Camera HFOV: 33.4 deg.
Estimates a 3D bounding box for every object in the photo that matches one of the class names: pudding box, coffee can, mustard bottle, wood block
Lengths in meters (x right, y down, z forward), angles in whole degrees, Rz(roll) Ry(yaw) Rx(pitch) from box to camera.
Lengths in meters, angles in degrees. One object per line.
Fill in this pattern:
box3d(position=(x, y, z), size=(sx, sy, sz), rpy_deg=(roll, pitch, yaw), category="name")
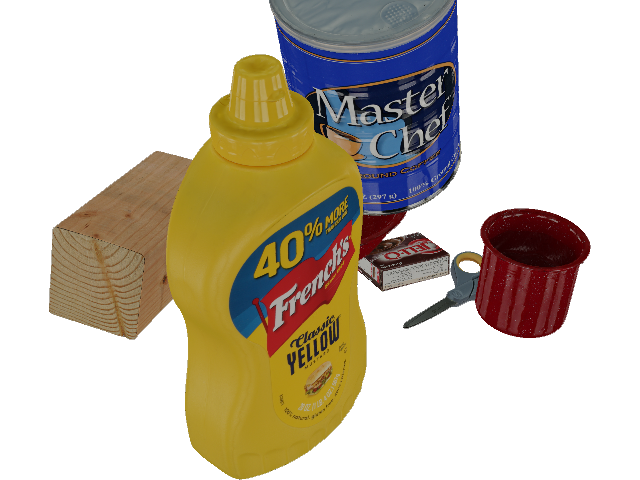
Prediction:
box3d(position=(0.116, 0.030, 1.532), size=(0.113, 0.039, 0.090), rpy_deg=(-15, 25, -20), category="pudding box")
box3d(position=(0.030, -0.098, 0.625), size=(0.103, 0.102, 0.140), rpy_deg=(0, -37, 9), category="coffee can")
box3d(position=(-0.021, 0.009, 0.458), size=(0.058, 0.192, 0.096), rpy_deg=(30, 48, 34), category="mustard bottle")
box3d(position=(-0.167, -0.002, 1.023), size=(0.090, 0.091, 0.205), rpy_deg=(17, 28, 11), category="wood block")

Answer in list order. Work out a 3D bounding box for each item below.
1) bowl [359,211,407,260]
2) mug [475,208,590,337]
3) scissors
box3d(position=(-0.012, -0.021, 0.850), size=(0.162, 0.055, 0.162), rpy_deg=(3, 36, -3), category="bowl")
box3d(position=(0.181, 0.024, 0.939), size=(0.093, 0.081, 0.117), rpy_deg=(5, 35, 1), category="mug")
box3d(position=(0.149, 0.054, 1.233), size=(0.201, 0.016, 0.096), rpy_deg=(-10, 39, -33), category="scissors")
